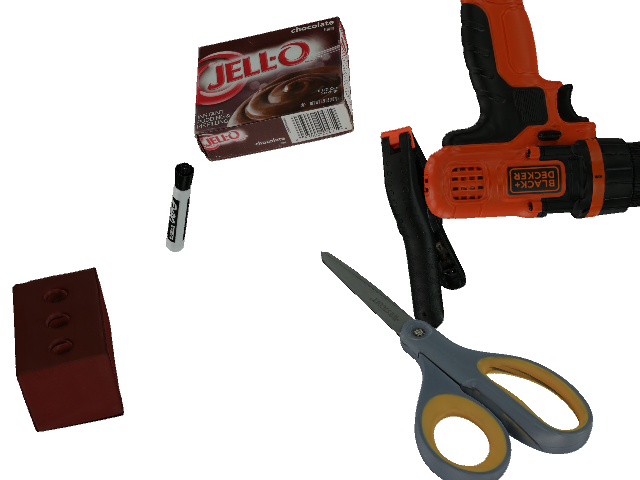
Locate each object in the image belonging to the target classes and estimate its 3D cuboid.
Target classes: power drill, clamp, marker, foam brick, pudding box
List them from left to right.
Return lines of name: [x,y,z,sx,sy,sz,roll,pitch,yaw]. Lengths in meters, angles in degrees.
foam brick: [-0.150,0.064,0.630,0.053,0.051,0.078,-12,41,-10]
marker: [-0.142,-0.034,1.079,0.020,0.020,0.121,0,-40,-14]
pudding box: [-0.034,-0.111,0.779,0.113,0.090,0.039,-9,-37,9]
clamp: [0.085,-0.009,0.921,0.039,0.171,0.120,-17,19,17]
power drill: [0.155,-0.107,0.689,0.184,0.187,0.057,-3,1,-3]

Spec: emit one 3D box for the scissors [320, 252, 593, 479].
scissors: [0.047,0.067,0.572,0.202,0.016,0.096,26,47,34]
